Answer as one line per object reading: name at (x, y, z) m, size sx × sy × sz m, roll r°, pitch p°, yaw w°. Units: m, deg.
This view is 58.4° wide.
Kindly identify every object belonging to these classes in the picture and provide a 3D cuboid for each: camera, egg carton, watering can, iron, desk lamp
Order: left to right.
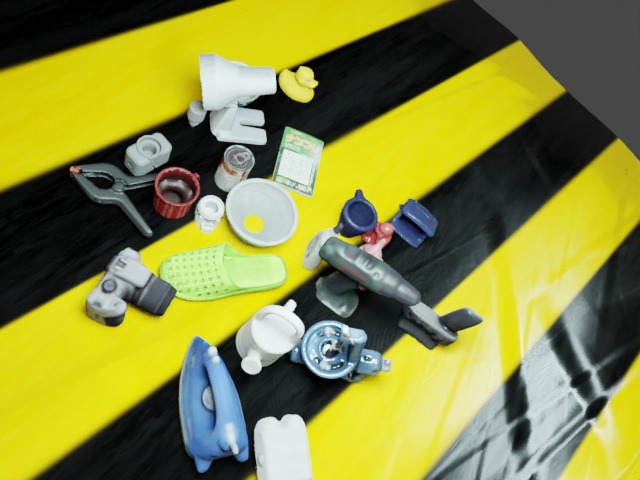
camera at (-0.354, 0.101, 1.101) m, size 0.137 × 0.100 × 0.143 m, roll 30°, pitch 57°, yaw -9°
iron at (-0.196, 0.286, 1.062) m, size 0.119 × 0.141 × 0.258 m, roll -6°, pitch 69°, yaw -27°
desk lamp at (-0.195, -0.327, 1.314) m, size 0.204 × 0.213 × 0.118 m, roll 2°, pitch 66°, yaw -24°
watering can at (-0.094, 0.187, 1.126) m, size 0.101 × 0.193 × 0.173 m, roll 19°, pitch 60°, yaw -16°
egg carton at (-0.073, 0.416, 1.101) m, size 0.107 × 0.069 × 0.150 m, roll 0°, pitch 66°, yaw -25°

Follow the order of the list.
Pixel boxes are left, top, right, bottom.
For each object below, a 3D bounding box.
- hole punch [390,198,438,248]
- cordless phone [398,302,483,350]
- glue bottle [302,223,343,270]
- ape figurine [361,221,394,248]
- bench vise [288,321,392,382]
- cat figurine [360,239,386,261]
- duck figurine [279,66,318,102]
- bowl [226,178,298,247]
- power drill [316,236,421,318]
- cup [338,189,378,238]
hole punch at (0.248, -0.054, 1.467) m, size 0.109 × 0.091 × 0.101 m, roll 40°, pitch 56°, yaw -3°
cordless phone at (0.278, 0.170, 1.317) m, size 0.148 × 0.184 × 0.094 m, roll 32°, pitch 57°, yaw -8°
glue bottle at (0.012, 0.005, 1.277) m, size 0.037 × 0.173 × 0.078 m, roll 25°, pitch 58°, yaw -12°
ape figurine at (0.148, -0.016, 1.401) m, size 0.076 × 0.092 × 0.078 m, roll 13°, pitch 61°, yaw -19°
bench vise at (0.061, 0.216, 1.171) m, size 0.208 × 0.219 × 0.121 m, roll 1°, pitch 66°, yaw -25°
cat figurine at (0.121, 0.050, 1.341) m, size 0.067 × 0.117 × 0.128 m, roll 35°, pitch 56°, yaw -6°
duck figurine at (-0.052, -0.422, 1.505) m, size 0.105 × 0.086 × 0.077 m, roll 33°, pitch 57°, yaw -7°
bowl at (-0.138, -0.051, 1.292) m, size 0.168 × 0.074 × 0.167 m, roll 11°, pitch 62°, yaw -21°
power drill at (0.083, 0.094, 1.247) m, size 0.230 × 0.208 × 0.076 m, roll 37°, pitch 56°, yaw -5°
cup at (0.080, -0.057, 1.386) m, size 0.092 × 0.094 × 0.118 m, roll 10°, pitch 62°, yaw -21°
